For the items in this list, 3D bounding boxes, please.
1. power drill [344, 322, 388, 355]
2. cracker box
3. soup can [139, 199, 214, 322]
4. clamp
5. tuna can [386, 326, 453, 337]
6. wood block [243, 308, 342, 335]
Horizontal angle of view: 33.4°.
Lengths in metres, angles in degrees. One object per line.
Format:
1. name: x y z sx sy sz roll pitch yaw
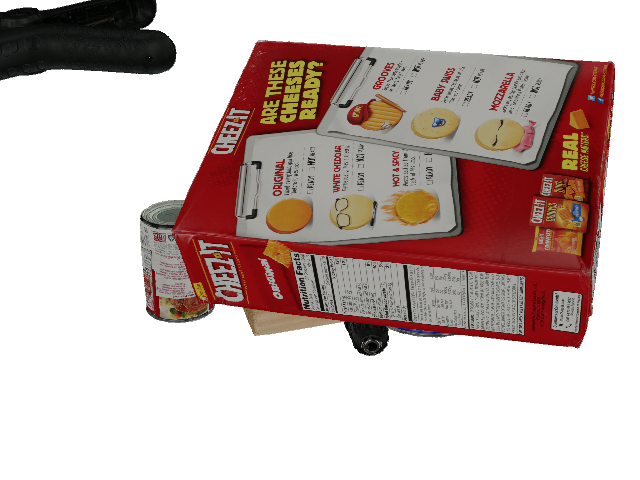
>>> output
1. power drill: 0.115 0.067 1.201 0.187 0.057 0.184 -2 28 -3
2. cracker box: 0.048 -0.031 0.594 0.214 0.164 0.072 5 -42 15
3. soup can: -0.139 0.019 1.036 0.068 0.102 0.068 0 23 0
4. clamp: -0.172 -0.124 0.649 0.171 0.039 0.120 -2 22 -4
5. tuna can: 0.100 0.060 0.989 0.086 0.034 0.086 1 14 0
6. wood block: 0.039 -0.001 0.813 0.206 0.090 0.091 -9 26 -12
